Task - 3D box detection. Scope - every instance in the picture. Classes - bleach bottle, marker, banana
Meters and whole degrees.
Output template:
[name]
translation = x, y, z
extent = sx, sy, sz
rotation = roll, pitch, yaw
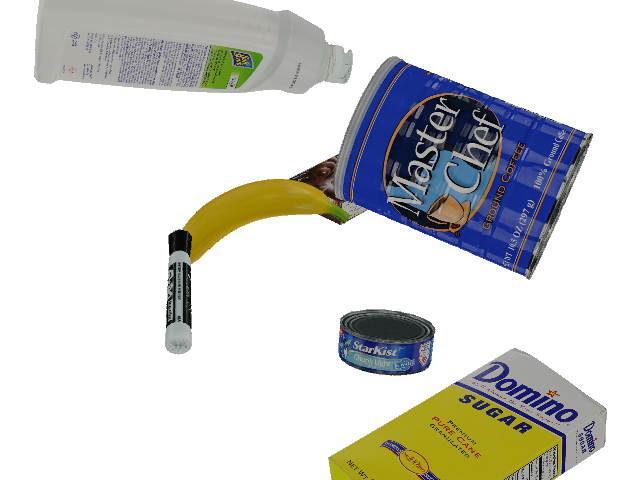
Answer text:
[bleach bottle]
translation = -0.100, -0.157, 0.867
extent = 0.250, 0.068, 0.103
rotation = 7, -26, -13
[marker]
translation = -0.107, 0.035, 0.807
extent = 0.020, 0.020, 0.121
rotation = 0, 42, -7
[banana]
translation = -0.074, -0.021, 1.061
extent = 0.198, 0.069, 0.037
rotation = -14, 21, 22

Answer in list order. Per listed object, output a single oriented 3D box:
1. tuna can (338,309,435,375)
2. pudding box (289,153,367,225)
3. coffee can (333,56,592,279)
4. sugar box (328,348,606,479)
[tuna can]
translation = 0.059, 0.091, 0.958
extent = 0.086, 0.034, 0.086
rotation = 4, 14, -1
[pudding box]
translation = 0.030, -0.069, 1.361
extent = 0.090, 0.039, 0.113
rotation = 25, 42, 36
[coffee can]
translation = 0.093, -0.049, 0.704
extent = 0.140, 0.103, 0.102
rotation = 24, 5, 12
[sugar box]
translation = 0.103, 0.146, 0.741
extent = 0.176, 0.048, 0.093
rotation = -29, 40, -24
